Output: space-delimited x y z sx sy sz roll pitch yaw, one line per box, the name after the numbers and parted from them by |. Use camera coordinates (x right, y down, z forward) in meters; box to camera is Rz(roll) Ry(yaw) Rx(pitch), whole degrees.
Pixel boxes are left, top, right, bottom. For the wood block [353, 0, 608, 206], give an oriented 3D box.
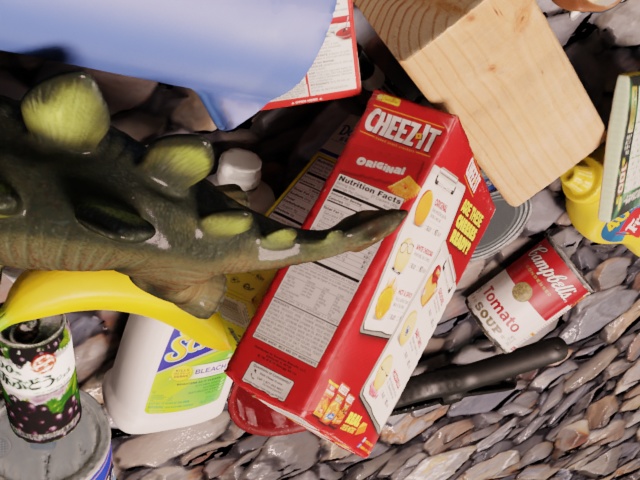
0.113 -0.120 0.735 0.090 0.091 0.205 -37 143 10 | wood block

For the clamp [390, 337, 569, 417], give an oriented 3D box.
0.138 0.142 1.071 0.209 0.036 0.165 -9 162 -19 | clamp

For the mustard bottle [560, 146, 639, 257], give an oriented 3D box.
0.276 -0.040 0.964 0.191 0.058 0.096 14 117 -43 | mustard bottle

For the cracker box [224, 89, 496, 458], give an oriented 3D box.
0.034 0.029 0.730 0.213 0.072 0.164 -62 156 -10 | cracker box

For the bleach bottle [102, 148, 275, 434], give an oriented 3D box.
-0.095 0.039 0.805 0.102 0.068 0.251 -5 134 -29 | bleach bottle

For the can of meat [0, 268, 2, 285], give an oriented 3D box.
-0.261 0.035 0.692 0.083 0.057 0.102 1 134 -38 | can of meat

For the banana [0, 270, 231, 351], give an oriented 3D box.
-0.126 0.041 0.715 0.197 0.037 0.070 10 133 -40 | banana

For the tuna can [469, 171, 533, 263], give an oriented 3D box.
0.136 -0.022 0.911 0.086 0.034 0.086 -18 142 -15 | tuna can

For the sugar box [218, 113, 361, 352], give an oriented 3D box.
-0.005 0.001 0.768 0.176 0.048 0.093 -54 152 -28 | sugar box

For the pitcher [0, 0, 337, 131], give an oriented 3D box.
-0.118 -0.157 0.520 0.242 0.149 0.145 4 147 -33 | pitcher

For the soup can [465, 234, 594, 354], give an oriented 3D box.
0.197 0.052 1.009 0.102 0.068 0.068 -39 142 12 | soup can

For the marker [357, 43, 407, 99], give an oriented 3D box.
0.047 -0.105 0.767 0.020 0.020 0.121 -39 142 11 | marker

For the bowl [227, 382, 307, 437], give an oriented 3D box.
-0.014 0.101 0.934 0.162 0.055 0.162 -18 142 -15 | bowl

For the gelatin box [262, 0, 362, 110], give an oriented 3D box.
-0.014 -0.127 0.679 0.073 0.030 0.089 -9 141 1 | gelatin box

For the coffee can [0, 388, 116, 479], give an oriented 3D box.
-0.218 0.198 0.870 0.102 0.103 0.140 -16 141 -19 | coffee can
